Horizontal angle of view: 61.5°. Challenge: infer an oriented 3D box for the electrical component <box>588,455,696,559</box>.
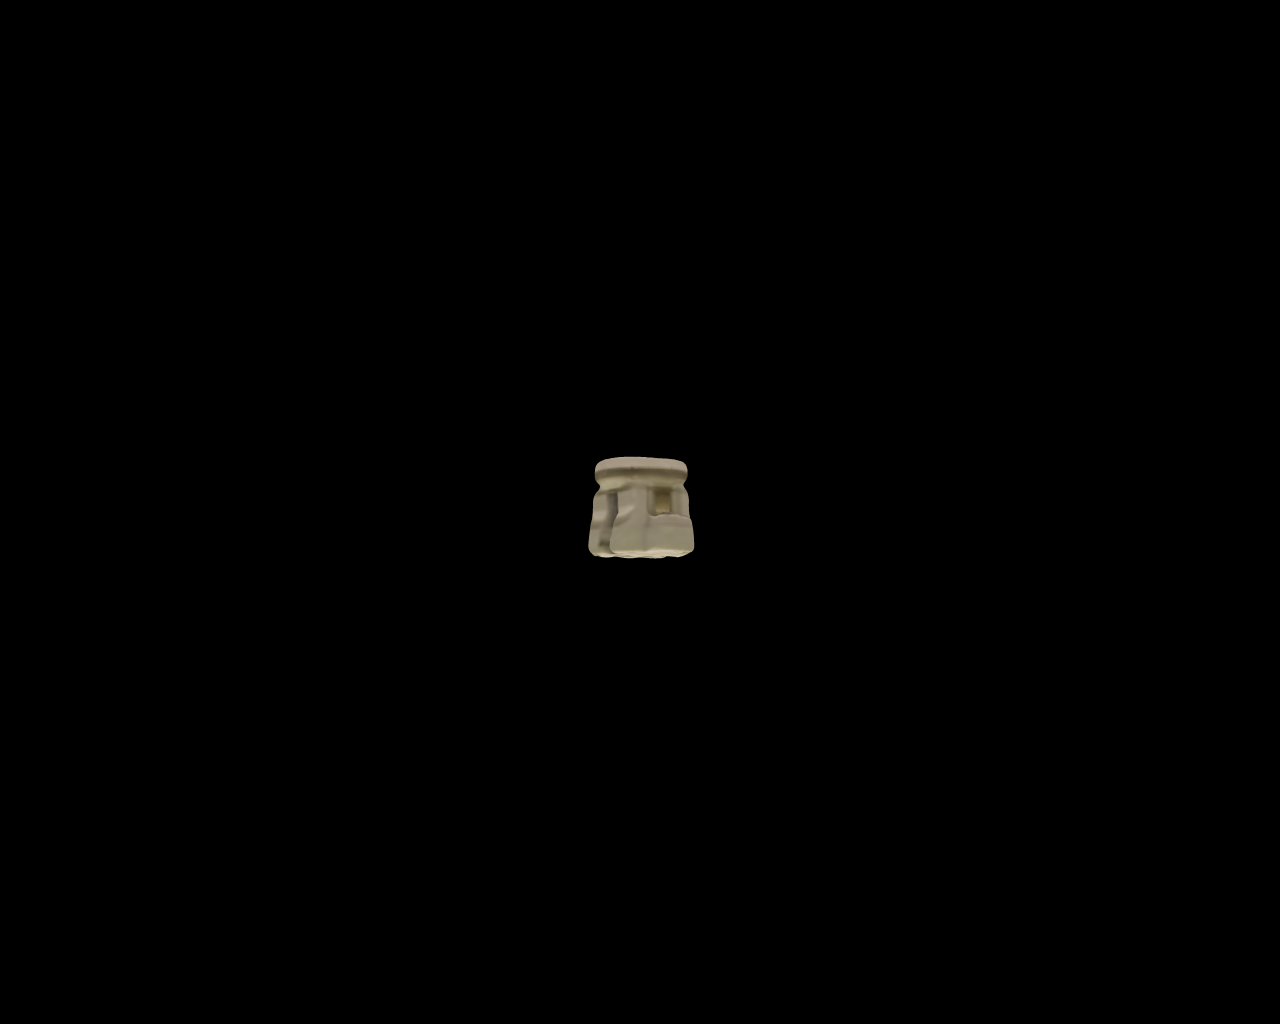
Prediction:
[{"bbox_3d":[0.001,-0.003,0.650,0.058,0.057,0.078,5,-8,-35],"label":"electrical component"}]
